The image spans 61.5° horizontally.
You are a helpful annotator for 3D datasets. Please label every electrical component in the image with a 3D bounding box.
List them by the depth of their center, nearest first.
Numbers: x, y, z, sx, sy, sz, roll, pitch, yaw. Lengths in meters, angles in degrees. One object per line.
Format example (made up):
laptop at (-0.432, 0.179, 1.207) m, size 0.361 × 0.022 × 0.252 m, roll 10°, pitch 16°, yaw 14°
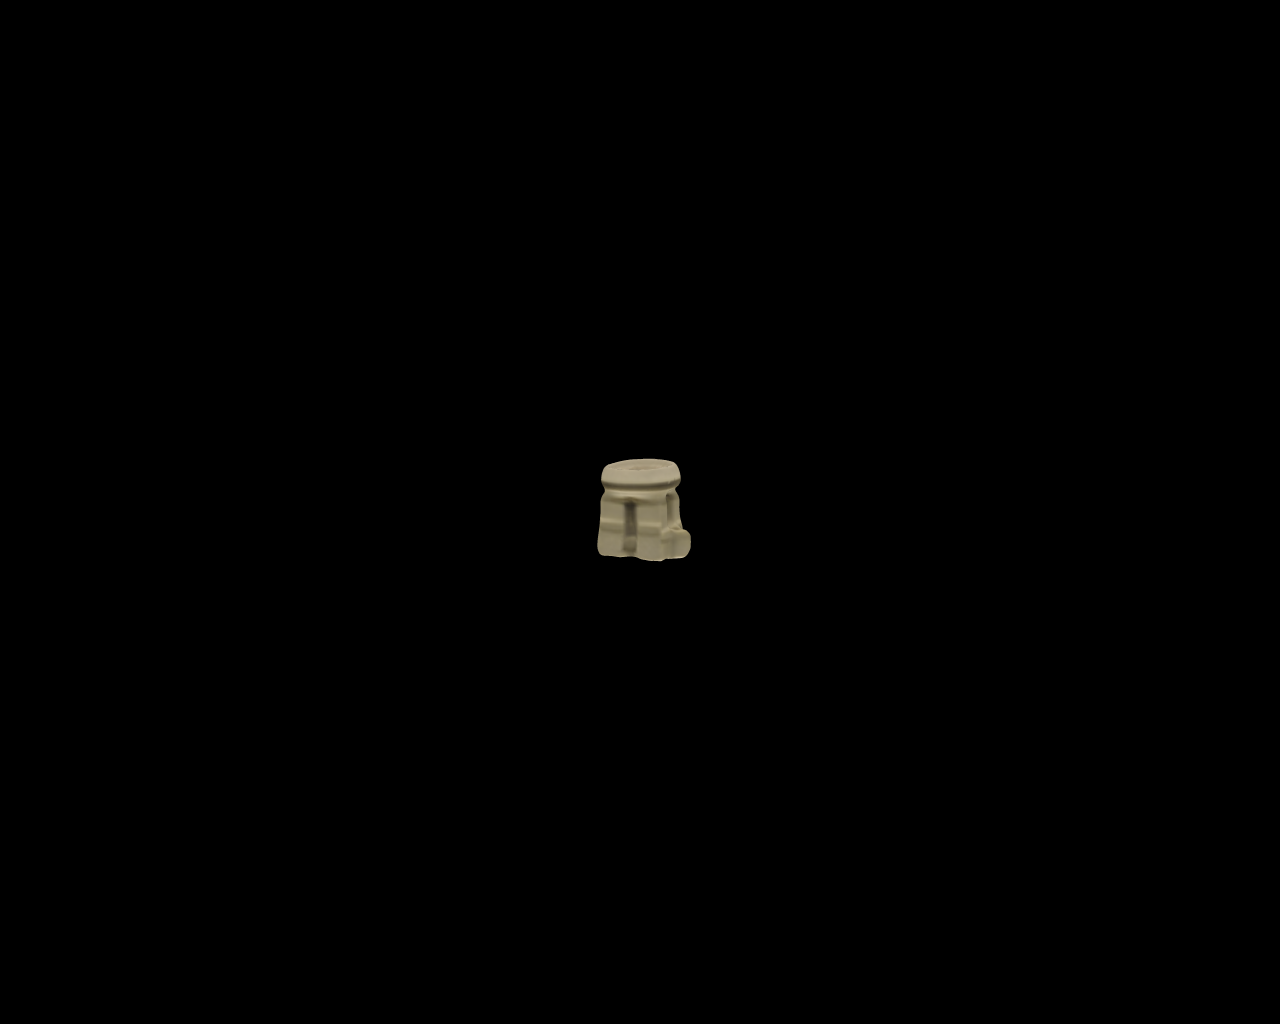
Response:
electrical component at (0.001, -0.003, 0.650) m, size 0.066 × 0.055 × 0.048 m, roll 4°, pitch 12°, yaw 20°
